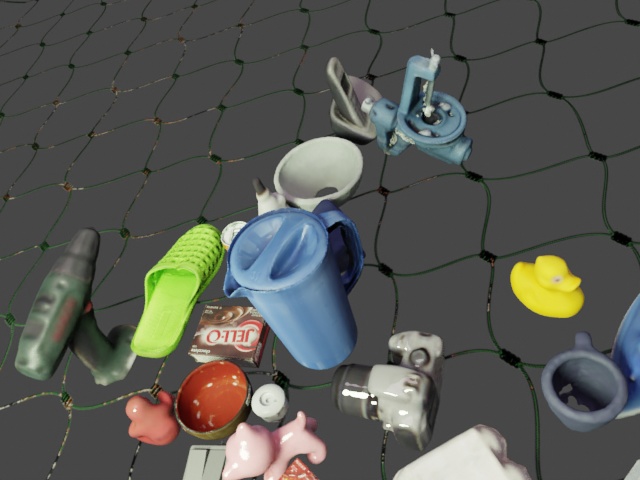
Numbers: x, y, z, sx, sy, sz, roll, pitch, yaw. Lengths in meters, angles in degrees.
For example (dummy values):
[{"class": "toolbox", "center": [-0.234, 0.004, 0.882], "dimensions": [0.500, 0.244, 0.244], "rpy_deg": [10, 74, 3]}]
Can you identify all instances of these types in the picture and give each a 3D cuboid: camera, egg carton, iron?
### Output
[{"class": "camera", "center": [0.088, 0.187, 0.761], "dimensions": [0.136, 0.101, 0.143], "rpy_deg": [5, 54, 23]}, {"class": "egg carton", "center": [0.166, 0.291, 0.669], "dimensions": [0.150, 0.069, 0.107], "rpy_deg": [-29, 49, -5]}, {"class": "iron", "center": [0.432, 0.094, 0.691], "dimensions": [0.259, 0.142, 0.118], "rpy_deg": [-44, 52, -18]}]

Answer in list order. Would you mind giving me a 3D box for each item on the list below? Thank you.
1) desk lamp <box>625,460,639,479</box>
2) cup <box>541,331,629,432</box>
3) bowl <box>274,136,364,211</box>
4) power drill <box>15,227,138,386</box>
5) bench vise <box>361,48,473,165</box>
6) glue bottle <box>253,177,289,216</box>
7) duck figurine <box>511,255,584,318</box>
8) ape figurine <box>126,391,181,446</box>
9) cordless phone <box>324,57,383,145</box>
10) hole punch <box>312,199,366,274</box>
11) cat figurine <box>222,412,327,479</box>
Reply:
[{"class": "desk lamp", "center": [0.306, 0.279, 0.534], "dimensions": [0.117, 0.214, 0.203], "rpy_deg": [30, 66, 35]}, {"class": "cup", "center": [0.315, 0.179, 0.692], "dimensions": [0.091, 0.095, 0.118], "rpy_deg": [1, 53, 20]}, {"class": "bowl", "center": [0.005, -0.107, 1.047], "dimensions": [0.167, 0.075, 0.167], "rpy_deg": [-9, 50, 12]}, {"class": "power drill", "center": [-0.363, 0.125, 0.894], "dimensions": [0.075, 0.209, 0.230], "rpy_deg": [3, 53, 22]}, {"class": "bench vise", "center": [0.156, -0.227, 0.996], "dimensions": [0.206, 0.220, 0.121], "rpy_deg": [4, 54, 22]}, {"class": "glue bottle", "center": [-0.077, -0.043, 0.957], "dimensions": [0.037, 0.173, 0.078], "rpy_deg": [25, 64, 34]}, {"class": "duck figurine", "center": [0.317, 0.053, 0.801], "dimensions": [0.104, 0.086, 0.078], "rpy_deg": [31, 67, 36]}, {"class": "ape figurine", "center": [-0.246, 0.253, 0.827], "dimensions": [0.078, 0.092, 0.076], "rpy_deg": [-35, 49, -10]}, {"class": "cordless phone", "center": [0.059, -0.289, 1.104], "dimensions": [0.094, 0.185, 0.147], "rpy_deg": [-2, 52, 17]}, {"class": "hole punch", "center": [0.009, 0.003, 0.945], "dimensions": [0.101, 0.091, 0.108], "rpy_deg": [-33, 49, -9]}, {"class": "cat figurine", "center": [-0.065, 0.264, 0.739], "dimensions": [0.128, 0.118, 0.067], "rpy_deg": [-29, 49, -6]}]
